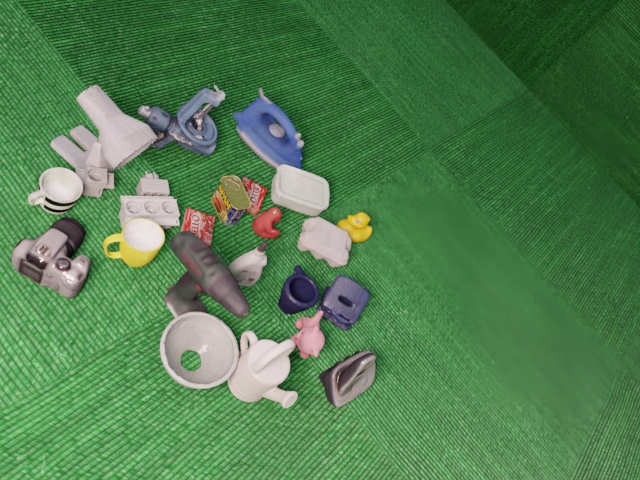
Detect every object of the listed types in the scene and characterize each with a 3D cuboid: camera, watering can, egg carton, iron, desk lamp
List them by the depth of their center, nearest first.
[{"bbox_3d":[-0.520,0.021,1.158,0.143,0.100,0.137,32,47,-10],"label":"camera"},{"bbox_3d":[-0.107,0.266,1.193,0.173,0.193,0.101,42,46,-1],"label":"watering can"},{"bbox_3d":[-0.483,-0.228,1.281,0.203,0.213,0.118,41,46,-1],"label":"desk lamp"},{"bbox_3d":[0.014,0.006,1.545,0.150,0.069,0.107,27,48,-15],"label":"egg carton"},{"bbox_3d":[-0.119,-0.304,1.626,0.258,0.141,0.119,45,46,2],"label":"iron"}]

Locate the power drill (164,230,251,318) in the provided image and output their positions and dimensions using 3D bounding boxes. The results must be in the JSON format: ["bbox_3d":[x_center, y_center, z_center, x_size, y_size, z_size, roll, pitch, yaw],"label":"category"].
[{"bbox_3d":[-0.248,0.102,1.206,0.076,0.208,0.229,-27,76,-42],"label":"power drill"}]

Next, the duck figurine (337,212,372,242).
[{"bbox_3d":[0.110,-0.044,1.632,0.105,0.086,0.077,14,52,-25],"label":"duck figurine"}]

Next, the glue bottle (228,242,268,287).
[{"bbox_3d":[-0.158,0.052,1.326,0.078,0.173,0.037,12,53,-27],"label":"glue bottle"}]

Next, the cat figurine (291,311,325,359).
[{"bbox_3d":[-0.021,0.221,1.336,0.067,0.117,0.128,32,47,-10],"label":"cat figurine"}]

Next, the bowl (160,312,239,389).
[{"bbox_3d":[-0.259,0.240,1.194,0.168,0.074,0.167,18,51,-23],"label":"bowl"}]

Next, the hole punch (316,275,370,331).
[{"bbox_3d":[0.061,0.159,1.452,0.109,0.091,0.101,33,47,-9],"label":"hole punch"}]

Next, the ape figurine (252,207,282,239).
[{"bbox_3d":[-0.128,-0.050,1.475,0.076,0.092,0.078,14,52,-25],"label":"ape figurine"}]

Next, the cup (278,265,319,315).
[{"bbox_3d":[-0.063,0.129,1.389,0.092,0.094,0.117,9,54,-28],"label":"cup"}]

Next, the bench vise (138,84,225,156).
[{"bbox_3d":[-0.334,-0.300,1.427,0.208,0.219,0.121,-5,62,-36],"label":"bench vise"}]

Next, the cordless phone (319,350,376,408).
[{"bbox_3d":[0.095,0.298,1.311,0.148,0.184,0.094,-24,74,-42],"label":"cordless phone"}]
